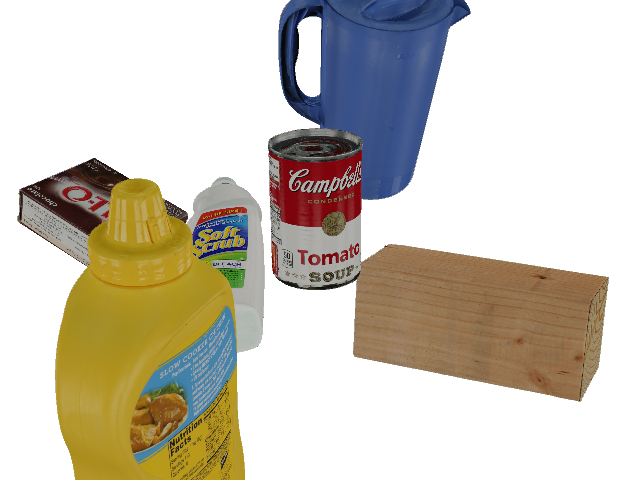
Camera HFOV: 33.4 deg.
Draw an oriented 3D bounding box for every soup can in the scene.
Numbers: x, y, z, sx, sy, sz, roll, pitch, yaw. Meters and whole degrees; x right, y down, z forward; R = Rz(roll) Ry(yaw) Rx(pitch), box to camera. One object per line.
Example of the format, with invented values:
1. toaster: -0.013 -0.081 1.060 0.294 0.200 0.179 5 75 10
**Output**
1. soup can: -0.004 -0.023 0.776 0.068 0.102 0.068 -1 23 0

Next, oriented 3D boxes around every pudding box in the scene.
1. pudding box: -0.183 -0.019 0.899 0.114 0.039 0.089 28 33 22

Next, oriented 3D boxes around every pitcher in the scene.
1. pitcher: 0.048 -0.162 1.117 0.149 0.243 0.144 32 51 23

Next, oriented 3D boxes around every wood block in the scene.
1. wood block: 0.142 0.068 0.956 0.206 0.090 0.090 9 16 23

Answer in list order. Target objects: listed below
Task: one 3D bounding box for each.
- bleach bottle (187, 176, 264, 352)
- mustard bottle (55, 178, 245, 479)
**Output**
1. bleach bottle: -0.111 0.014 1.123 0.102 0.068 0.251 -4 37 -1
2. mustard bottle: -0.070 0.064 0.451 0.058 0.192 0.096 14 31 24
